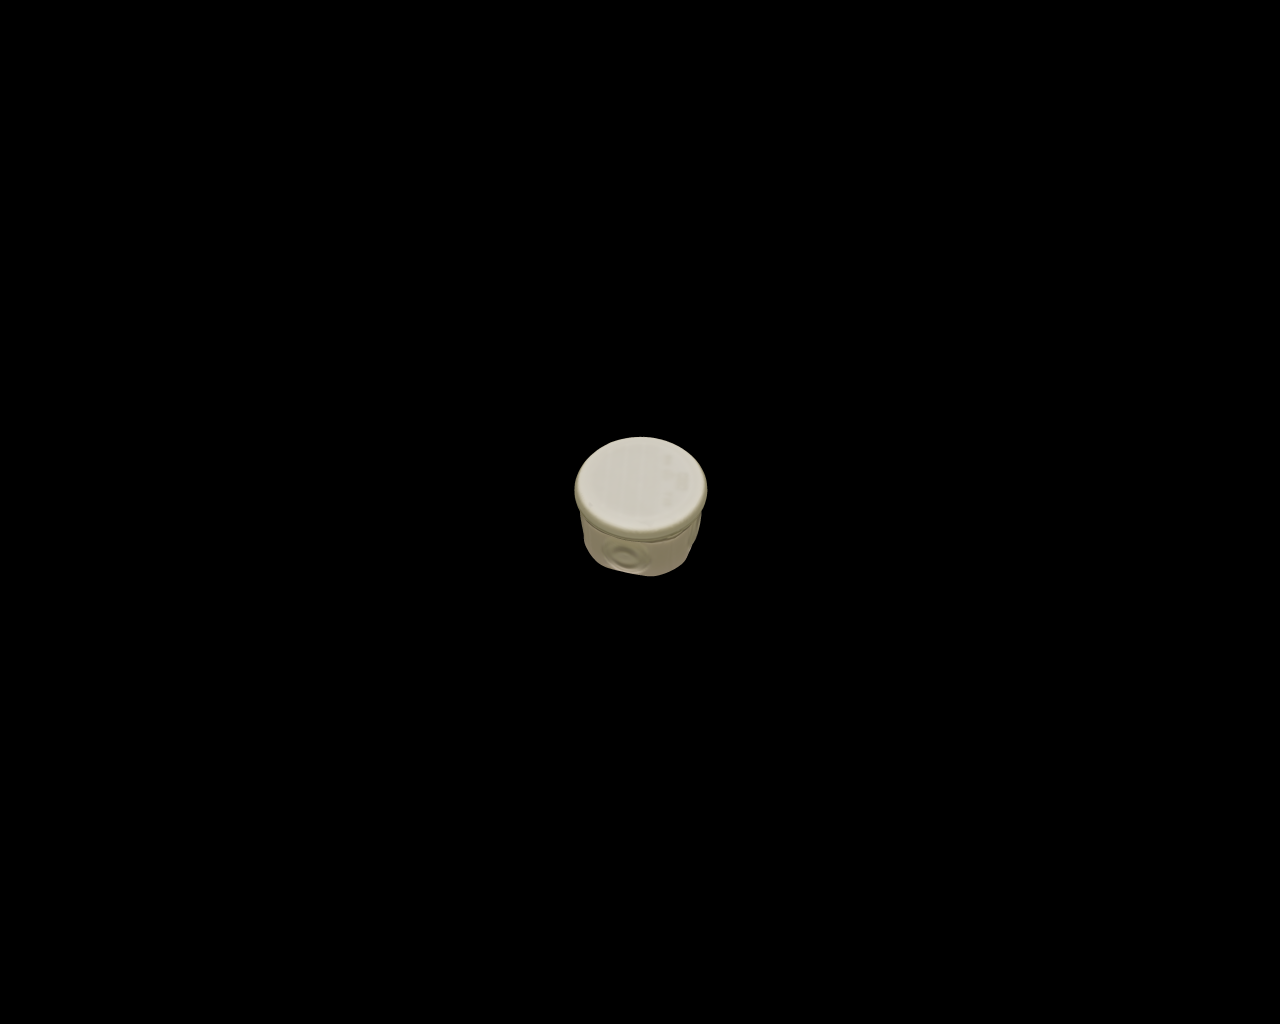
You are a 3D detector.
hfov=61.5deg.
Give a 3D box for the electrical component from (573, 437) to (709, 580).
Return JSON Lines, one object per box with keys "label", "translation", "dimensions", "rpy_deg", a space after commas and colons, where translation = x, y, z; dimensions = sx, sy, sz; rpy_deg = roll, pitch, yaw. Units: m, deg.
{"label": "electrical component", "translation": [0.001, -0.003, 0.650], "dimensions": [0.080, 0.080, 0.050], "rpy_deg": [0, -40, 0]}
